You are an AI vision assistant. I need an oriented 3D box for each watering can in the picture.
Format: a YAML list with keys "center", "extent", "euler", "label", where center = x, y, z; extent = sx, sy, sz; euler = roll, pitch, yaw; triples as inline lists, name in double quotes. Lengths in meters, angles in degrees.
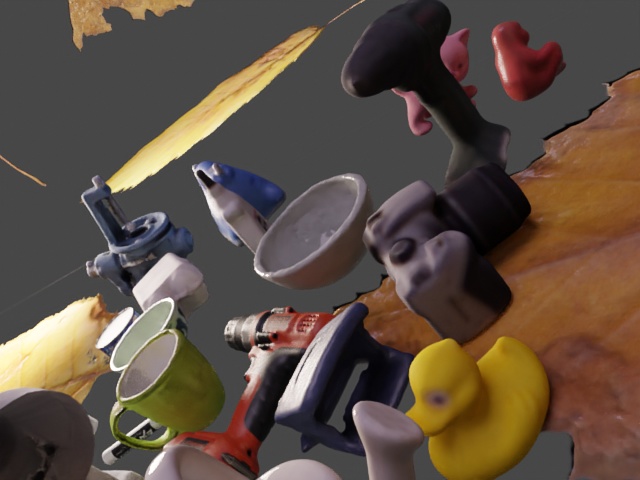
- center: [-0.011, 0.165, 0.309]
  extent: [0.100, 0.194, 0.173]
  euler: [-4, 45, 52]
  label: "watering can"

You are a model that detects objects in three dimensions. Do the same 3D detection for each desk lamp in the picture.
- center: [-0.285, 0.237, 0.566]
  extent: [0.202, 0.214, 0.118]
  euler: [-20, 34, 39]
  label: "desk lamp"

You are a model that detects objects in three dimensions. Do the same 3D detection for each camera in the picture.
- center: [0.117, -0.007, 0.506]
  extent: [0.137, 0.101, 0.143]
  euler: [-39, 26, 7]
  label: "camera"

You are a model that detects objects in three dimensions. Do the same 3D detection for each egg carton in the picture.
- center: [-0.236, 0.080, 0.912]
  extent: [0.107, 0.069, 0.150]
  euler: [-48, 26, -12]
  label: "egg carton"

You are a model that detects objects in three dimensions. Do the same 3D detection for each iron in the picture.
- center: [-0.165, -0.085, 0.985]
  extent: [0.119, 0.142, 0.257]
  euler: [-48, 26, -12]
  label: "iron"

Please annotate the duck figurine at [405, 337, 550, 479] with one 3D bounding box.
- center: [0.098, 0.100, 0.383]
  extent: [0.105, 0.086, 0.077]
  euler: [-48, 26, -12]
  label: "duck figurine"

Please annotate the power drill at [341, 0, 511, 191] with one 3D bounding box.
- center: [0.119, -0.154, 0.609]
  extent: [0.075, 0.209, 0.230]
  euler: [-21, 32, 37]
  label: "power drill"

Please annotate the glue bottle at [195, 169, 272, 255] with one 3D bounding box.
- center: [-0.107, -0.031, 0.781]
  extent: [0.037, 0.173, 0.078]
  euler: [-39, 26, 6]
  label: "glue bottle"

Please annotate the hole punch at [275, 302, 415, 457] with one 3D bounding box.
- center: [0.007, 0.115, 0.482]
  extent: [0.100, 0.091, 0.109]
  euler: [-10, 40, 49]
  label: "hole punch"

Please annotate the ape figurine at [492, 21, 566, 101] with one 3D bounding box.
- center: [0.237, -0.218, 0.677]
  extent: [0.076, 0.092, 0.077]
  euler: [-46, 26, -8]
  label: "ape figurine"

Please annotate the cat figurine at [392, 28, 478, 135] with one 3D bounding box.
- center: [0.154, -0.220, 0.769]
  extent: [0.127, 0.118, 0.067]
  euler: [-22, 32, 36]
  label: "cat figurine"

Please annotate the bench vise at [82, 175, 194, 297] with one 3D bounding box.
- center: [-0.376, -0.002, 1.064]
  extent: [0.207, 0.220, 0.121]
  euler: [-41, 25, 3]
  label: "bench vise"

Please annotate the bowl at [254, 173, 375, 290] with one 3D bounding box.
- center: [0.006, 0.002, 0.681]
  extent: [0.167, 0.075, 0.167]
  euler: [-33, 27, 19]
  label: "bowl"
